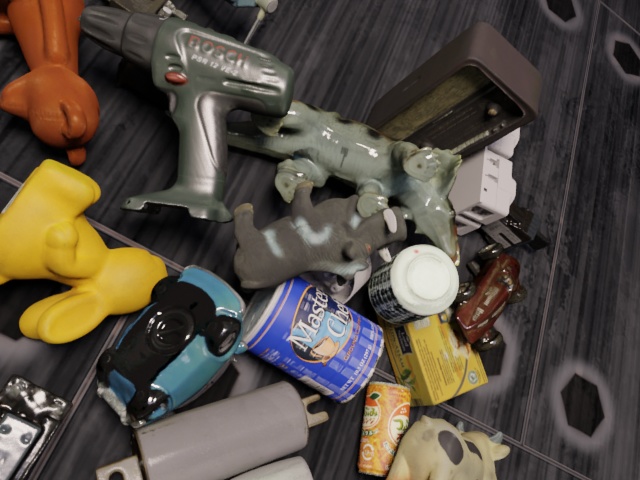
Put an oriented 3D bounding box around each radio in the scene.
[{"bbox_3d":[0.175,-0.177,0.734,0.131,0.230,0.073,30,63,-20],"label":"radio"}]

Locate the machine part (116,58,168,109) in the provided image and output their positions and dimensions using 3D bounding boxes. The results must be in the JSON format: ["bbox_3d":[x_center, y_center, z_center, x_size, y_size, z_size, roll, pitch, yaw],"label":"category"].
[{"bbox_3d":[-0.181,-0.192,0.673,0.139,0.039,0.084,19,74,-22],"label":"machine part"}]

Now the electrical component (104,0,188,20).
[{"bbox_3d":[-0.227,-0.300,0.679,0.102,0.045,0.078,38,62,-10],"label":"electrical component"}]

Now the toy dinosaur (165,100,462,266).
[{"bbox_3d":[0.025,-0.108,0.694,0.405,0.192,0.131,25,105,2],"label":"toy dinosaur"}]

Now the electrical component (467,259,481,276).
[{"bbox_3d":[0.265,0.061,0.816,0.063,0.021,0.094,-36,92,-30],"label":"electrical component"}]

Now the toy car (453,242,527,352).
[{"bbox_3d":[0.232,0.071,0.723,0.202,0.053,0.089,-33,99,-52],"label":"toy car"}]

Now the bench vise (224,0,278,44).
[{"bbox_3d":[-0.156,-0.361,0.680,0.241,0.128,0.223,45,37,15],"label":"bench vise"}]

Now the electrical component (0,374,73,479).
[{"bbox_3d":[-0.265,0.177,0.451,0.058,0.134,0.115,31,64,-14],"label":"electrical component"}]

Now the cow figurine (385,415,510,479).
[{"bbox_3d":[0.158,0.265,0.638,0.194,0.086,0.127,46,57,-40],"label":"cow figurine"}]

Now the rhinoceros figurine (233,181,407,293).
[{"bbox_3d":[-0.001,-0.002,0.563,0.190,0.073,0.112,-16,49,-19],"label":"rhinoceros figurine"}]

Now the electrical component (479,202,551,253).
[{"bbox_3d":[0.297,-0.014,0.828,0.119,0.075,0.048,42,58,-12],"label":"electrical component"}]

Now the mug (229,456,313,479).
[{"bbox_3d":[-0.062,0.287,0.555,0.107,0.081,0.109,-4,108,-18],"label":"mug"}]

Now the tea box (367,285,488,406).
[{"bbox_3d":[0.139,0.121,0.707,0.098,0.068,0.169,-10,78,-28],"label":"tea box"}]

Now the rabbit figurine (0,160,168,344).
[{"bbox_3d":[-0.236,0.024,0.533,0.173,0.122,0.162,35,63,-34],"label":"rabbit figurine"}]

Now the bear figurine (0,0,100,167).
[{"bbox_3d":[-0.304,-0.183,0.565,0.132,0.120,0.195,-1,79,-23],"label":"bear figurine"}]

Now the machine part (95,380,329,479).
[{"bbox_3d":[-0.102,0.205,0.556,0.243,0.079,0.079,-10,78,-28],"label":"machine part"}]

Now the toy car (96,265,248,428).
[{"bbox_3d":[-0.139,0.116,0.549,0.109,0.102,0.161,28,71,31],"label":"toy car"}]

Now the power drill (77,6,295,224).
[{"bbox_3d":[-0.151,-0.124,0.561,0.232,0.086,0.207,10,83,-4],"label":"power drill"}]
